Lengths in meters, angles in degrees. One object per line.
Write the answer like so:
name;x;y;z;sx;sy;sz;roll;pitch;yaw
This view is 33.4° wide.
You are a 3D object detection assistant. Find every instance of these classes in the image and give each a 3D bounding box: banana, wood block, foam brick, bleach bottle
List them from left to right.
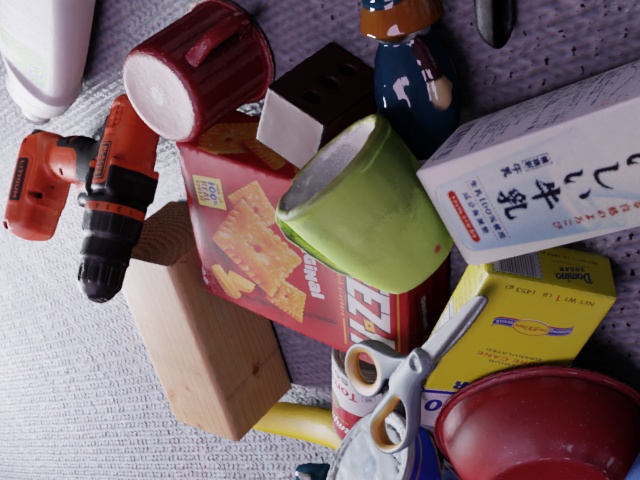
bleach bottle;-0.246;-0.193;0.926;0.102;0.068;0.251;40;145;11
wood block;-0.110;0.077;1.010;0.090;0.090;0.206;11;130;39
banana;-0.009;0.178;1.026;0.198;0.069;0.037;2;81;55
foam brick;0.001;-0.093;0.755;0.053;0.078;0.051;35;140;15

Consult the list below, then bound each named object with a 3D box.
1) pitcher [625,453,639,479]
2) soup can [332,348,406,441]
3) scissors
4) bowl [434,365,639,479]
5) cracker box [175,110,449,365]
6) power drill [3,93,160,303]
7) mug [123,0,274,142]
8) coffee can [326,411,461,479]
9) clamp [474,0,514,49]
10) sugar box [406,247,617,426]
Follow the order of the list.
pitcher;0.224;0.220;0.676;0.145;0.242;0.149;11;129;40
soup can;0.044;0.126;0.913;0.069;0.068;0.102;28;143;25
scissors;0.061;0.077;0.766;0.096;0.016;0.202;53;143;33
bowl;0.164;0.160;0.776;0.162;0.055;0.162;2;137;2
cracker box;-0.006;0.001;0.852;0.214;0.072;0.164;22;137;29
power drill;-0.217;-0.036;0.967;0.057;0.184;0.188;22;166;-41
mug;-0.090;-0.132;0.807;0.093;0.081;0.117;50;144;-3
coffee can;0.090;0.213;0.878;0.140;0.102;0.103;30;151;-26
clamp;0.106;-0.216;0.572;0.165;0.036;0.210;-13;113;50
sugar box;0.130;0.075;0.762;0.093;0.048;0.176;11;133;-8
